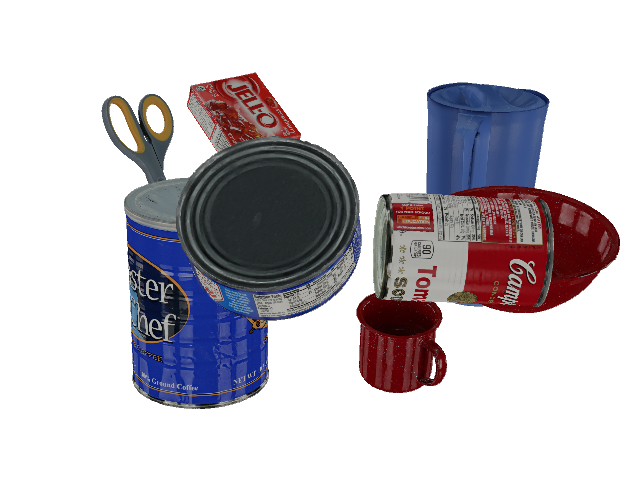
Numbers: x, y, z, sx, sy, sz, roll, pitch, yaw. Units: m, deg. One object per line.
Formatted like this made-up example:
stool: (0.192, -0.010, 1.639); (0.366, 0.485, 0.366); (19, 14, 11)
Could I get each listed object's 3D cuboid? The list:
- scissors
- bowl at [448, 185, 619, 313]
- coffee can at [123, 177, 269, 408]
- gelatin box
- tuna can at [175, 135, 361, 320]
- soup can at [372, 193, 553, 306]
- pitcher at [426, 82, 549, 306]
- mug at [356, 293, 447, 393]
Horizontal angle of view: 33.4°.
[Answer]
scissors: (-0.172, -0.078, 1.189); (0.016, 0.201, 0.096); (-16, 20, 45)
bowl: (0.163, 0.013, 0.889); (0.162, 0.055, 0.162); (1, 30, -1)
coffee can: (-0.088, 0.036, 0.774); (0.103, 0.140, 0.103); (1, 21, -1)
gelatin box: (-0.072, -0.114, 0.997); (0.073, 0.089, 0.030); (-17, -30, -32)
tuna can: (-0.023, -0.006, 0.506); (0.086, 0.086, 0.034); (0, -32, 7)
soup can: (0.087, 0.005, 0.667); (0.102, 0.068, 0.068); (2, 0, -3)
pitcher: (0.177, -0.049, 1.206); (0.149, 0.243, 0.145); (-9, 24, -24)
mug: (0.093, 0.118, 1.167); (0.093, 0.081, 0.117); (-25, 39, -37)
